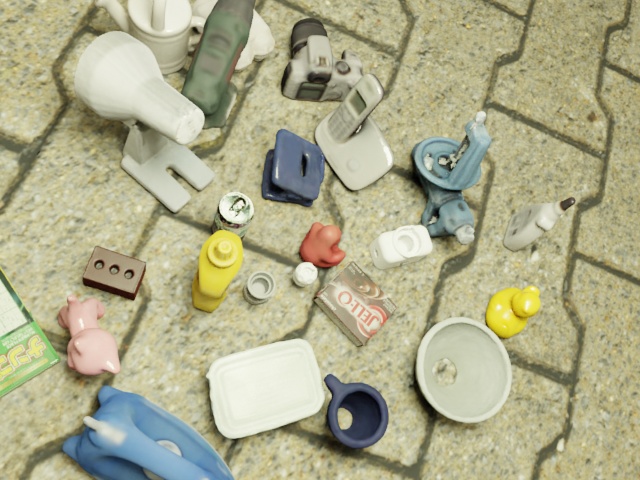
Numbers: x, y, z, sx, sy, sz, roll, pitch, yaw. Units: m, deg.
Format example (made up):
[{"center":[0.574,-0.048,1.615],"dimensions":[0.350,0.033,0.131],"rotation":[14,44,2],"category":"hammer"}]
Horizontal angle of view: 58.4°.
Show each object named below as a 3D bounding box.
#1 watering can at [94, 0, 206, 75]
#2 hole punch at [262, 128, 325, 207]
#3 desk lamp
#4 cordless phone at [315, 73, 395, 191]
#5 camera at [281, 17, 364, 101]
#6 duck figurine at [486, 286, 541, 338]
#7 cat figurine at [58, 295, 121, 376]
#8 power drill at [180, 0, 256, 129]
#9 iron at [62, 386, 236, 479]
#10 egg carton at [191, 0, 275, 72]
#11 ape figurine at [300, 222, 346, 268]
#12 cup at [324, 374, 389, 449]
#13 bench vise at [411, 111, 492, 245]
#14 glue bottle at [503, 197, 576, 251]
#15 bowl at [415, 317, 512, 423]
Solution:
[{"center":[-0.265,-0.361,0.918],"dimensions":[0.173,0.193,0.101],"rotation":[-14,76,-20],"category":"watering can"},{"center":[-0.039,-0.122,0.962],"dimensions":[0.101,0.091,0.108],"rotation":[9,70,-14],"category":"hole punch"},{"center":[-0.248,-0.174,0.850],"dimensions":[0.203,0.213,0.118],"rotation":[41,66,0],"category":"desk lamp"},{"center":[0.075,-0.181,0.965],"dimensions":[0.094,0.185,0.147],"rotation":[-32,83,-23],"category":"cordless phone"},{"center":[0.003,-0.334,1.041],"dimensions":[0.143,0.100,0.137],"rotation":[-1,72,-17],"category":"camera"},{"center":[0.345,0.121,1.000],"dimensions":[0.077,0.086,0.105],"rotation":[43,66,1],"category":"duck figurine"},{"center":[-0.316,0.133,0.778],"dimensions":[0.067,0.117,0.128],"rotation":[-21,79,-22],"category":"cat figurine"},{"center":[-0.162,-0.281,0.914],"dimensions":[0.076,0.208,0.230],"rotation":[19,68,-9],"category":"power drill"},{"center":[-0.199,0.291,0.748],"dimensions":[0.258,0.141,0.119],"rotation":[31,66,-5],"category":"iron"},{"center":[-0.158,-0.377,1.023],"dimensions":[0.107,0.069,0.150],"rotation":[-38,86,-24],"category":"egg carton"},{"center":[0.009,0.003,0.934],"dimensions":[0.076,0.092,0.078],"rotation":[-15,77,-21],"category":"ape figurine"},{"center":[0.037,0.253,0.857],"dimensions":[0.092,0.095,0.118],"rotation":[-38,86,-24],"category":"cup"},{"center":[0.244,-0.107,0.972],"dimensions":[0.122,0.219,0.207],"rotation":[-25,81,-22],"category":"bench vise"},{"center":[0.394,-0.038,1.020],"dimensions":[0.037,0.173,0.078],"rotation":[29,66,-5],"category":"glue bottle"},{"center":[0.222,0.214,0.938],"dimensions":[0.168,0.074,0.167],"rotation":[5,71,-15],"category":"bowl"}]
